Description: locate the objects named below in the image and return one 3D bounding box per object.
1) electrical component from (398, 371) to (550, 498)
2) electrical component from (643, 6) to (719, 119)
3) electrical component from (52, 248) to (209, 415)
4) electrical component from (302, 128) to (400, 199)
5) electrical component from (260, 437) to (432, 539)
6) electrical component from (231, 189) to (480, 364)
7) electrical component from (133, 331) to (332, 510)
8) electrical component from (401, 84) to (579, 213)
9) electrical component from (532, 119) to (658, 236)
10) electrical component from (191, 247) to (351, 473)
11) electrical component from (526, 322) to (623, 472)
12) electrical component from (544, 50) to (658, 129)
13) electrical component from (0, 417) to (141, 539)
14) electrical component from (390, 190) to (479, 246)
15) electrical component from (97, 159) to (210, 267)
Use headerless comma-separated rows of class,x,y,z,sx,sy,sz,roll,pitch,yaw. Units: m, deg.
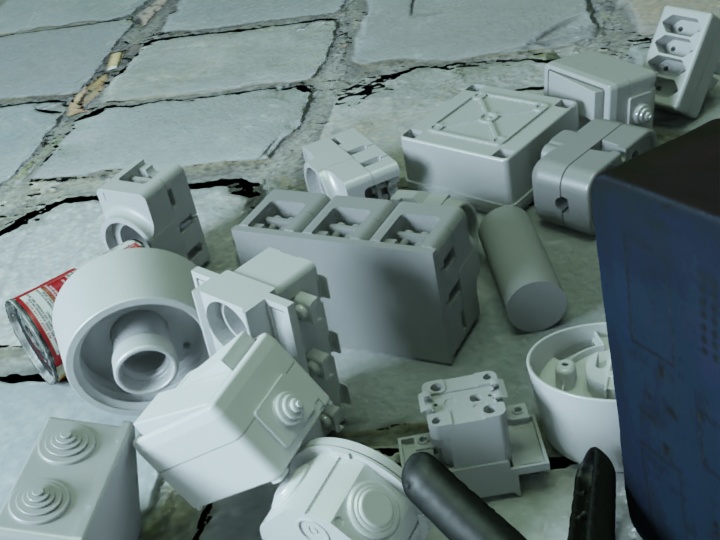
electrical component,0.061,0.093,0.599,0.081,0.063,0.042,-11,32,2
electrical component,0.286,-0.174,0.927,0.076,0.083,0.047,11,11,-45
electrical component,-0.142,0.046,0.698,0.108,0.108,0.060,-17,40,-7
electrical component,-0.009,-0.072,0.881,0.056,0.050,0.089,-23,35,-16
electrical component,-0.007,0.129,0.553,0.080,0.080,0.051,8,43,28
electrical component,0.000,0.000,0.734,0.150,0.089,0.061,8,38,27
electrical component,-0.067,0.076,0.568,0.096,0.061,0.061,-28,19,43
electrical component,0.108,-0.100,0.880,0.109,0.056,0.109,18,44,38
electrical component,0.176,-0.073,0.820,0.059,0.053,0.095,21,46,40
electrical component,-0.049,0.053,0.640,0.079,0.121,0.063,18,41,38
electrical component,0.146,0.065,0.612,0.099,0.064,0.099,-8,33,5
electrical component,0.200,-0.138,0.896,0.061,0.061,0.096,-21,33,-26
electrical component,-0.153,0.137,0.570,0.048,0.099,0.099,7,35,3
electrical component,0.051,-0.026,0.787,0.057,0.058,0.078,6,37,30
electrical component,-0.162,-0.032,0.833,0.050,0.089,0.055,10,39,30
